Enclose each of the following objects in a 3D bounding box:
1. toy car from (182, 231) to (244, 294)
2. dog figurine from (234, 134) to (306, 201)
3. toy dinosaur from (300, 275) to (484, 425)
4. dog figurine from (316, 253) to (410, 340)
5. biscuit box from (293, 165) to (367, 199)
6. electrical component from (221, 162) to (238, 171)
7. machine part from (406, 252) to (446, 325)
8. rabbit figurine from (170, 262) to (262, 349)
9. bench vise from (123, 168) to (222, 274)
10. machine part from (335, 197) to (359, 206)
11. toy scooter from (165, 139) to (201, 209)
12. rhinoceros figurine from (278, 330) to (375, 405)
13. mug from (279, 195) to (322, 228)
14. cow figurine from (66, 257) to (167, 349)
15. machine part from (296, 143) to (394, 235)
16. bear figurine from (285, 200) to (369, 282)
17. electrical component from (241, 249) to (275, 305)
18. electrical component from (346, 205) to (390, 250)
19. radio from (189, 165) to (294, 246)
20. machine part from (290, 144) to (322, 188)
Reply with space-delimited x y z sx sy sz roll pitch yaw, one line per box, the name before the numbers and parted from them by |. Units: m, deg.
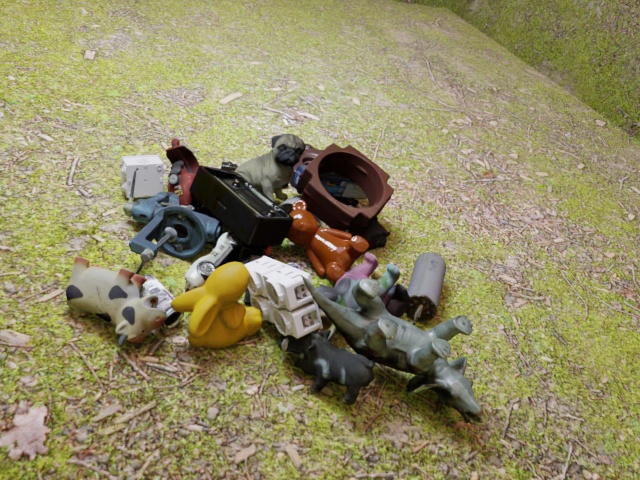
toy car | -0.216 0.049 1.114 0.056 0.073 0.202 25 39 7
dog figurine | -0.134 -0.187 1.298 0.172 0.190 0.121 17 32 -1
toy dinosaur | 0.130 0.186 0.984 0.405 0.192 0.131 28 46 1
dog figurine | 0.066 0.138 1.104 0.219 0.191 0.109 -38 41 -15
biscuit box | 0.034 -0.152 1.411 0.203 0.059 0.063 3 40 -23
electrical component | -0.236 -0.172 1.380 0.094 0.063 0.021 10 39 -9
machine part | 0.243 0.104 1.231 0.079 0.079 0.243 23 39 6
rabbit figurine | -0.186 0.110 0.976 0.162 0.173 0.122 -16 54 -41
bench vise | -0.331 -0.025 1.117 0.224 0.128 0.241 25 28 -1
machine part | 0.035 -0.100 1.427 0.084 0.039 0.139 45 43 20
toy scooter | -0.325 -0.160 1.273 0.075 0.135 0.184 -14 37 8
rhinoceros figurine | 0.008 0.217 0.970 0.191 0.111 0.073 19 39 30
mug | -0.042 -0.066 1.322 0.110 0.080 0.107 24 31 9
cow figurine | -0.364 0.114 0.956 0.195 0.085 0.127 15 78 15
machine part | 0.060 -0.122 1.299 0.201 0.087 0.201 39 50 3
bear figurine | -0.003 -0.003 1.202 0.196 0.132 0.120 41 82 -1
electrical component | -0.138 0.079 1.131 0.075 0.047 0.119 15 38 -7
electrical component | 0.092 -0.031 1.350 0.115 0.058 0.134 -17 51 -39
radio | -0.173 -0.076 1.193 0.230 0.073 0.131 41 22 30
machine part | -0.024 -0.201 1.509 0.179 0.056 0.179 11 40 -9
